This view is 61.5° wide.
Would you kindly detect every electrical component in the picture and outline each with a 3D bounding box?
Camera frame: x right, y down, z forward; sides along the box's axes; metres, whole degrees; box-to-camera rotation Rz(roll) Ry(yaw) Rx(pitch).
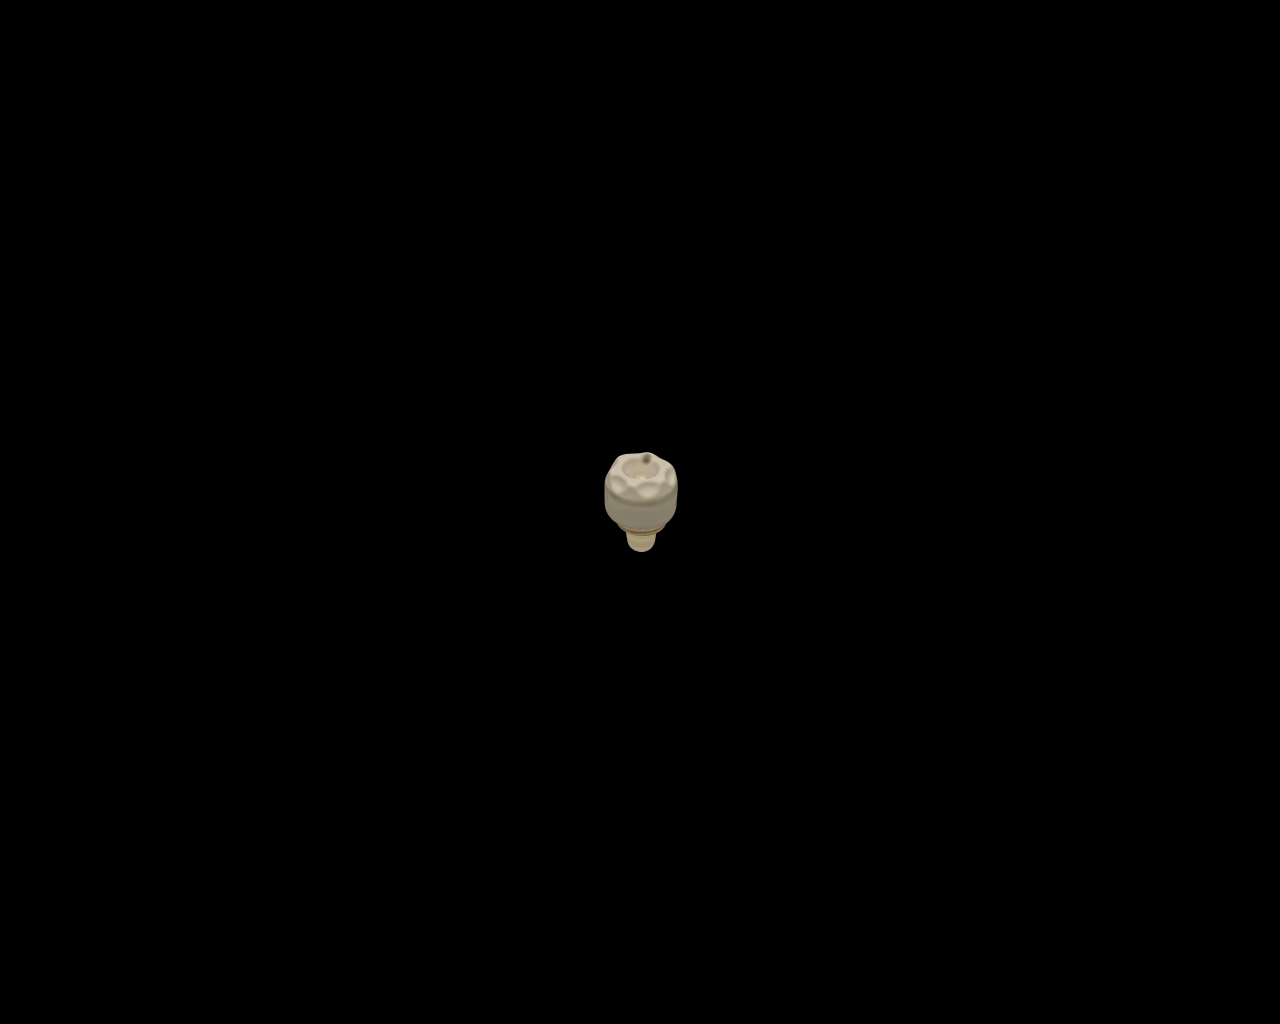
[{"bbox_3d":[0.001,-0.003,0.650,0.043,0.062,0.043,0,37,0],"label":"electrical component"}]
